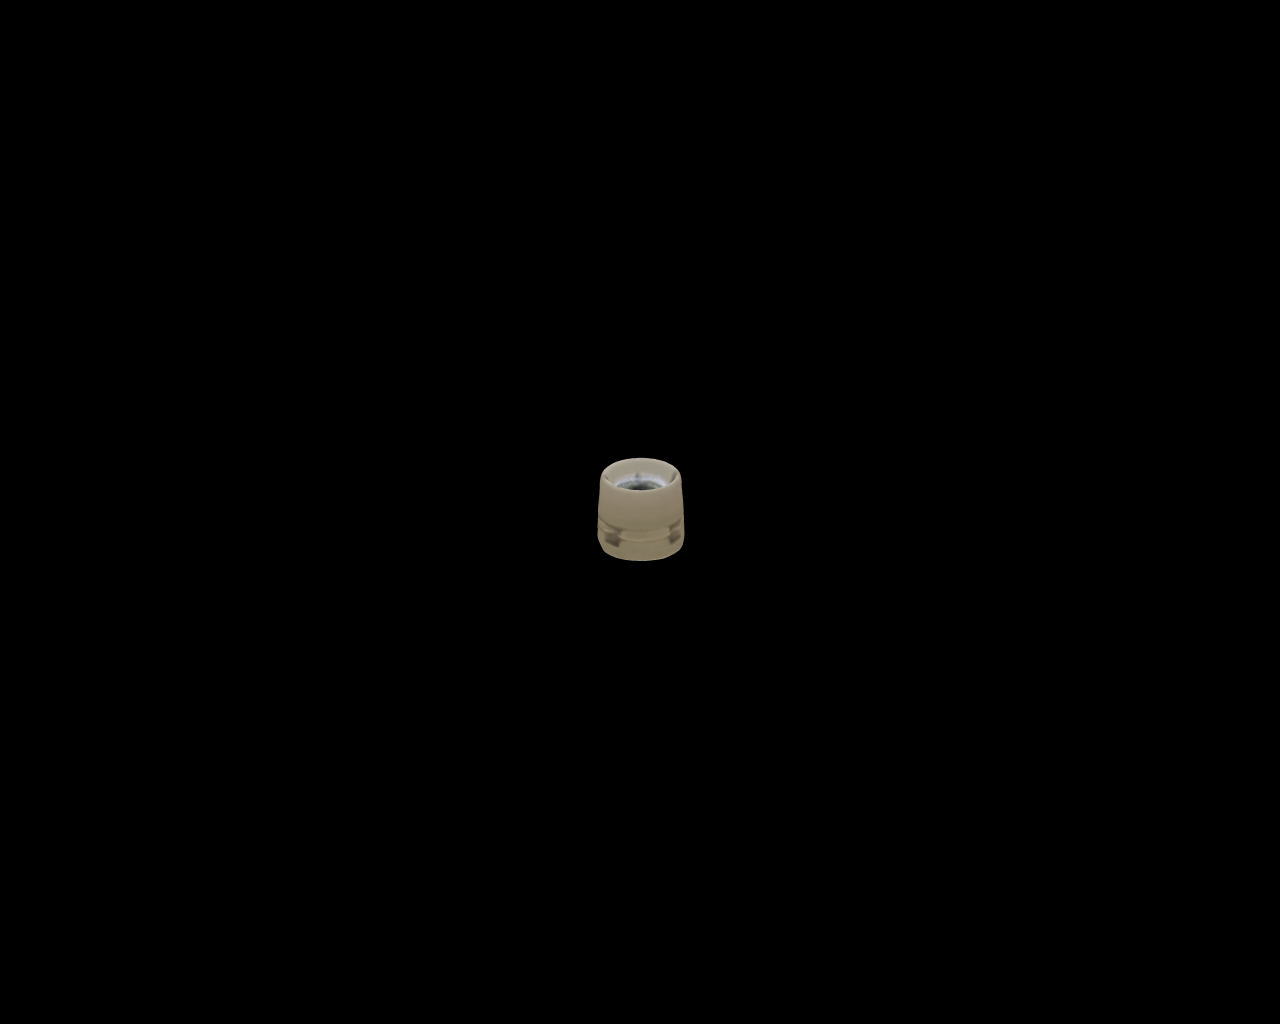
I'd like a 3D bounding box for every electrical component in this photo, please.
[{"bbox_3d":[0.001,-0.003,0.650,0.055,0.047,0.055,0,28,0],"label":"electrical component"}]
